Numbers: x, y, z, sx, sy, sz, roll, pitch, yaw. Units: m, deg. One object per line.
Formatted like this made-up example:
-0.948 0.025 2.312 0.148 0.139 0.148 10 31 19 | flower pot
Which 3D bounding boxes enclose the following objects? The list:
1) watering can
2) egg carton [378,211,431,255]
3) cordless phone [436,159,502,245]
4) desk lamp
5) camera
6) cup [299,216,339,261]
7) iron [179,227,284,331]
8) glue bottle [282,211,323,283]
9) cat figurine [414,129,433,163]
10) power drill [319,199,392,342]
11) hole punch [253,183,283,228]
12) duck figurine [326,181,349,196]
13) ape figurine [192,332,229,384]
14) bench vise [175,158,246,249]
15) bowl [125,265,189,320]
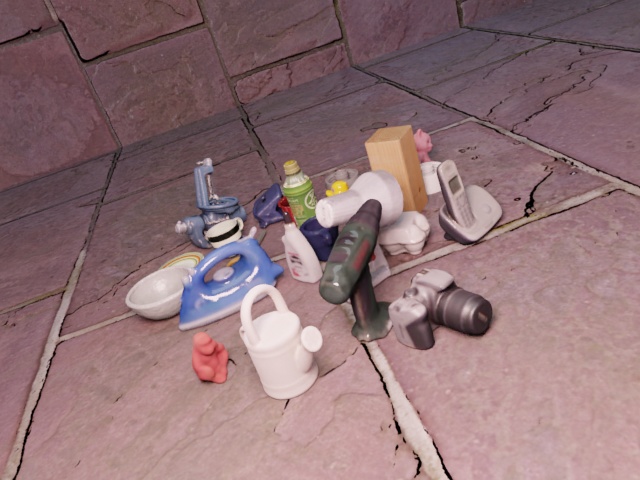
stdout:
-0.069 0.161 0.955 0.172 0.194 0.101 -8 29 20 | watering can
0.169 -0.014 1.278 0.150 0.069 0.107 -4 30 27 | egg carton
0.310 -0.098 1.219 0.093 0.185 0.148 10 38 44 | cordless phone
0.081 -0.016 1.177 0.204 0.214 0.117 -34 31 -29 | desk lamp
0.209 0.114 0.974 0.143 0.101 0.136 -34 31 -29 | camera
0.012 0.005 1.313 0.092 0.095 0.117 -24 27 -10 | cup
-0.217 0.081 1.258 0.259 0.142 0.118 -30 29 -21 | iron
-0.051 0.013 1.248 0.077 0.173 0.037 6 36 40 | glue bottle
0.275 -0.252 1.609 0.067 0.118 0.128 5 35 38 | cat figurine
0.078 0.064 1.031 0.075 0.209 0.230 -1 31 30 | power drill
-0.143 -0.099 1.612 0.101 0.091 0.108 -19 27 -2 | hole punch
0.064 -0.117 1.521 0.104 0.086 0.077 -8 28 20 | duck figurine
-0.208 0.212 1.059 0.075 0.092 0.078 5 35 38 | ape figurine
-0.308 -0.099 1.571 0.121 0.220 0.208 -1 32 31 | bench vise
-0.355 0.133 1.322 0.167 0.075 0.167 -14 27 8 | bowl
